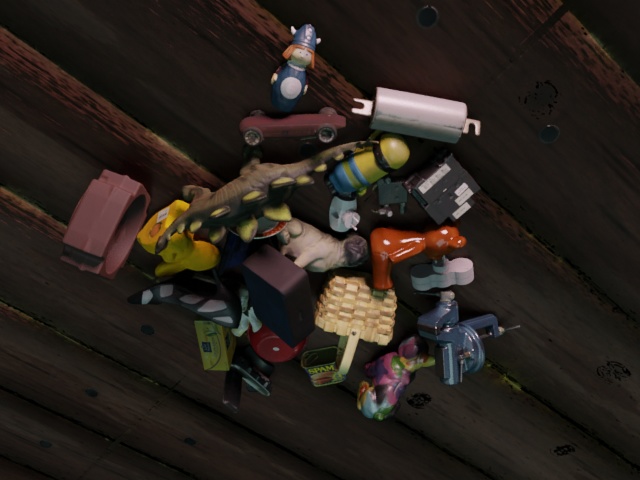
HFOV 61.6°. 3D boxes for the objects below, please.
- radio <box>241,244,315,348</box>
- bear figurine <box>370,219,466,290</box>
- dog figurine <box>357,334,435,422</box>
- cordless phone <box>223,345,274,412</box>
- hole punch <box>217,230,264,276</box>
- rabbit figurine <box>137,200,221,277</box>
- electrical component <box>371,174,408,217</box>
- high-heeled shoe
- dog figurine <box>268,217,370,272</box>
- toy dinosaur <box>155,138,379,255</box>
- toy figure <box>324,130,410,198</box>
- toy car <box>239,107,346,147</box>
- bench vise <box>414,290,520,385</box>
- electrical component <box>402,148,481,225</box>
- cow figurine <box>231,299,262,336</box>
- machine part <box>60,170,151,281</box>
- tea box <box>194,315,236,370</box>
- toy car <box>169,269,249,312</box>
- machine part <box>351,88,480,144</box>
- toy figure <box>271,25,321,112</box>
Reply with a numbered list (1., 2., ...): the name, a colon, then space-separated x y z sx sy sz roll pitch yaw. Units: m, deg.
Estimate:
1. radio: -0.085 0.119 1.124 0.131 0.073 0.229 35 150 27
2. bear figurine: 0.205 0.020 1.143 0.196 0.120 0.131 -5 127 1
3. dog figurine: 0.195 0.334 1.326 0.108 0.191 0.219 32 136 -10
4. cordless phone: -0.186 0.375 1.366 0.089 0.184 0.146 -32 117 18
5. hole punch: -0.163 0.016 1.155 0.092 0.142 0.115 16 138 -5
6. rabbit figurine: -0.303 0.022 1.178 0.162 0.122 0.173 -33 136 26
7. electrical component: 0.144 -0.094 1.108 0.078 0.045 0.102 2 124 4
8. high-heeled shoe: -0.296 0.151 1.188 0.249 0.086 0.145 -17 92 11
9. dog figurine: -0.003 -0.001 1.170 0.190 0.121 0.172 -21 87 -22
10. toy dinosaur: -0.116 -0.093 1.031 0.471 0.199 0.104 -32 127 -1
11. toy figure: 0.092 -0.142 1.052 0.180 0.089 0.082 -29 126 18
12. toy car: -0.052 -0.210 1.015 0.202 0.089 0.053 -1 124 2
13. bench vise: 0.337 0.213 1.253 0.240 0.129 0.223 -8 85 -30
14. electrical component: 0.248 -0.099 1.075 0.115 0.058 0.134 -40 116 11
15. cow figurine: -0.167 0.165 1.291 0.167 0.068 0.098 -35 110 20
16. machine part: -0.426 -0.027 1.076 0.087 0.201 0.201 21 78 -6
17. tea box: -0.254 0.229 1.322 0.068 0.098 0.169 2 126 3
18. toy car: -0.260 0.117 1.249 0.202 0.056 0.073 14 105 14
19. machine part: 0.179 -0.230 0.994 0.243 0.079 0.079 9 124 -2
20. toy figure: -0.043 -0.308 0.969 0.064 0.058 0.154 -6 133 -41
